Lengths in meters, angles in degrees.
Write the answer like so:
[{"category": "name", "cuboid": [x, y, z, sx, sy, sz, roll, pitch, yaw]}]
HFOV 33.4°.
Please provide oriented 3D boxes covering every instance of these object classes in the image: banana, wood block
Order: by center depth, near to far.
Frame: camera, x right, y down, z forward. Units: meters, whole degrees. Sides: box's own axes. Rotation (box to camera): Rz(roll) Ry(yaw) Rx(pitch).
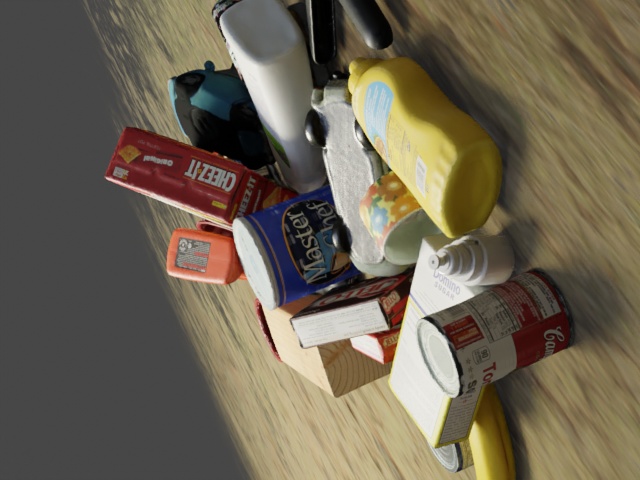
[{"category": "banana", "cuboid": [0.154, 0.184, 1.014, 0.070, 0.037, 0.198, 40, 147, 60]}, {"category": "wood block", "cuboid": [0.008, 0.112, 1.302, 0.206, 0.090, 0.090, 17, 127, 70]}]

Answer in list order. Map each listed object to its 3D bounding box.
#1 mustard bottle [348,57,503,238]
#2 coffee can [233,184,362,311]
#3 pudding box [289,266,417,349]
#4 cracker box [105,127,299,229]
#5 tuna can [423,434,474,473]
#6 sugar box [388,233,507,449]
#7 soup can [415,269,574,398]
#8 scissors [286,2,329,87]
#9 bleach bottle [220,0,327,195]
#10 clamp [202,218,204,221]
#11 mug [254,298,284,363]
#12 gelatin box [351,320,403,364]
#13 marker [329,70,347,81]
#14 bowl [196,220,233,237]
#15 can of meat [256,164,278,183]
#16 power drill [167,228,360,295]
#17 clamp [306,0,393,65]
[{"category": "mustard bottle", "cuboid": [0.075, -0.094, 0.875, 0.192, 0.058, 0.096, 54, 158, 40]}, {"category": "coffee can", "cuboid": [-0.007, 0.001, 1.117, 0.103, 0.140, 0.103, 58, 161, 33]}, {"category": "pudding box", "cuboid": [0.040, 0.067, 1.057, 0.114, 0.089, 0.039, -19, 97, 36]}, {"category": "cracker box", "cuboid": [-0.120, -0.058, 1.239, 0.164, 0.072, 0.213, 19, 178, 22]}, {"category": "tuna can", "cuboid": [0.134, 0.195, 1.100, 0.086, 0.033, 0.086, 58, 161, 33]}, {"category": "sugar box", "cuboid": [0.113, 0.089, 0.946, 0.093, 0.048, 0.176, 53, 141, 43]}, {"category": "soup can", "cuboid": [0.133, 0.071, 0.819, 0.068, 0.102, 0.068, 57, 160, 34]}, {"category": "scissors", "cuboid": [-0.042, -0.247, 1.133, 0.202, 0.016, 0.096, 59, 164, 27]}, {"category": "bleach bottle", "cuboid": [-0.037, -0.137, 1.147, 0.103, 0.068, 0.251, 58, 170, 35]}, {"category": "clamp", "cuboid": [-0.153, -0.081, 1.469, 0.172, 0.039, 0.120, 128, 123, -72]}, {"category": "mug", "cuboid": [-0.035, 0.099, 1.440, 0.093, 0.081, 0.117, 52, 158, 45]}, {"category": "gelatin box", "cuboid": [0.077, 0.092, 1.082, 0.089, 0.073, 0.030, -166, 57, -71]}, {"category": "marker", "cuboid": [0.023, -0.119, 1.085, 0.020, 0.020, 0.121, 52, 157, 46]}, {"category": "bowl", "cuboid": [-0.082, -0.008, 1.422, 0.162, 0.055, 0.162, 24, 168, 5]}, {"category": "can of meat", "cuboid": [-0.102, -0.094, 1.462, 0.102, 0.057, 0.084, 121, 129, -70]}, {"category": "power drill", "cuboid": [-0.070, 0.031, 1.240, 0.185, 0.187, 0.057, 7, 86, 36]}, {"category": "clamp", "cuboid": [0.004, -0.254, 0.940, 0.165, 0.036, 0.210, 26, 134, 66]}]
